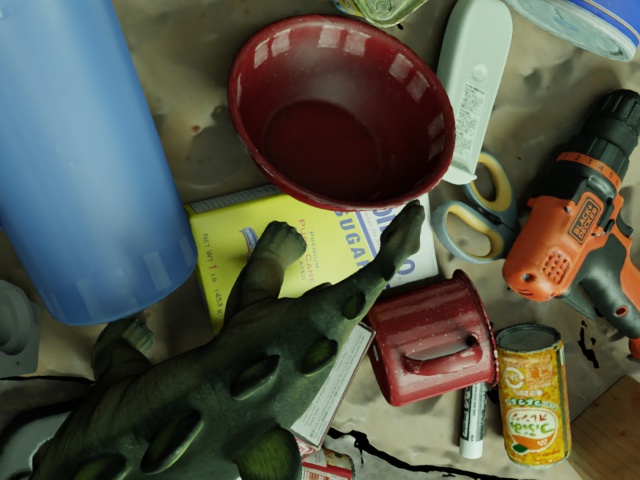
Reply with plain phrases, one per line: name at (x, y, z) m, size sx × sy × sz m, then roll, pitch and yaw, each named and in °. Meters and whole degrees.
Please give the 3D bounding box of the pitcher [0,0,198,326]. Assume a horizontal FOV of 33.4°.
pitcher at (-0.177, -0.067, 0.673) m, size 0.144 × 0.149 × 0.243 m, roll -46°, pitch 125°, yaw -47°

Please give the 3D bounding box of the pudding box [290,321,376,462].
pudding box at (-0.013, 0.113, 0.760) m, size 0.039 × 0.090 × 0.113 m, roll 35°, pitch 49°, yaw -9°

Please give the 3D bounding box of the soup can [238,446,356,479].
soup can at (-0.033, 0.182, 0.812) m, size 0.102 × 0.068 × 0.068 m, roll 21°, pitch 98°, yaw -20°

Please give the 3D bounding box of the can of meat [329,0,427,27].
can of meat at (0.021, -0.196, 0.713) m, size 0.057 × 0.084 × 0.102 m, roll -40°, pitch 112°, yaw -3°

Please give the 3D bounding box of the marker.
marker at (0.127, 0.119, 0.867) m, size 0.020 × 0.020 × 0.121 m, roll -2°, pitch 105°, yaw -16°

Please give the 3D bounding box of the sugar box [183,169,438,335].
sugar box at (-0.005, 0.001, 0.781) m, size 0.176 × 0.048 × 0.093 m, roll -15°, pitch 108°, yaw -11°

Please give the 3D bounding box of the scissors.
scissors at (0.162, -0.005, 0.840) m, size 0.201 × 0.016 × 0.096 m, roll 19°, pitch 73°, yaw -38°

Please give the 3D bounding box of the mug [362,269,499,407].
mug at (0.082, 0.079, 0.793) m, size 0.081 × 0.117 × 0.093 m, roll -16°, pitch 102°, yaw -7°

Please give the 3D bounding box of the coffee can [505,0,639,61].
coffee can at (0.208, -0.212, 0.753) m, size 0.102 × 0.103 × 0.140 m, roll 26°, pitch 96°, yaw -21°

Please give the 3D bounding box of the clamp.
clamp at (-0.223, 0.176, 0.770) m, size 0.120 × 0.039 × 0.171 m, roll 35°, pitch 86°, yaw -25°

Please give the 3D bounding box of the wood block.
wood block at (0.284, 0.201, 0.835) m, size 0.090 × 0.206 × 0.090 m, roll -41°, pitch 112°, yaw -2°

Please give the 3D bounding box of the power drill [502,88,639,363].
power drill at (0.244, 0.000, 0.839) m, size 0.187 × 0.057 × 0.184 m, roll 38°, pitch 78°, yaw -24°

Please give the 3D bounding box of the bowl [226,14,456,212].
bowl at (0.009, -0.077, 0.733) m, size 0.162 × 0.055 × 0.162 m, roll 8°, pitch 58°, yaw -14°
